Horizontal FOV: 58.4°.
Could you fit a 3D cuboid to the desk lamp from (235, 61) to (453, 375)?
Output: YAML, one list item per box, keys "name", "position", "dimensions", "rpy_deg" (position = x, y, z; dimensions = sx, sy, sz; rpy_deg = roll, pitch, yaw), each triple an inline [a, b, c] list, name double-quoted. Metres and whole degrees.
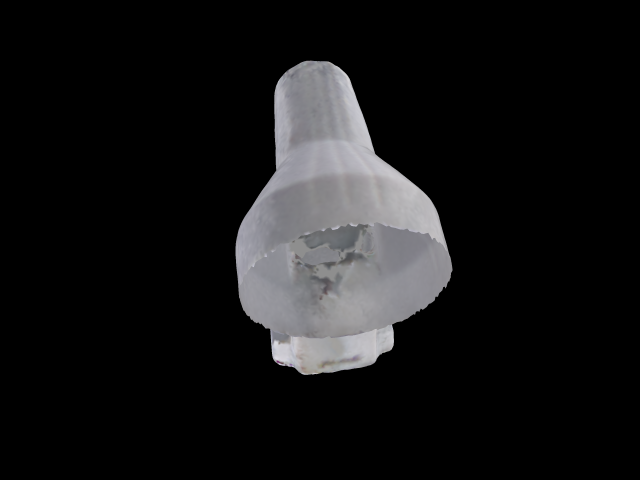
- name: "desk lamp"
  position: [0.004, 0.001, 0.400]
  dimensions: [0.118, 0.214, 0.203]
  rpy_deg: [-5, 40, -6]
